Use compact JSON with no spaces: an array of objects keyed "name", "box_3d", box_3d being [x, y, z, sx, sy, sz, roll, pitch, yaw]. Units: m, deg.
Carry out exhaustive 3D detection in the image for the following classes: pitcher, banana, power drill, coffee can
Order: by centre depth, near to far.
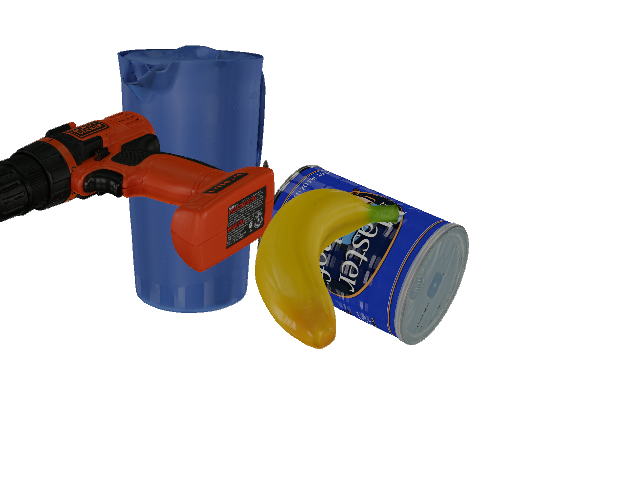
[{"name":"banana","box_3d":[-0.004,0.006,0.637,0.070,0.037,0.197,3,24,15]},{"name":"power drill","box_3d":[-0.144,-0.038,0.805,0.188,0.057,0.184,22,34,26]},{"name":"coffee can","box_3d":[0.035,0.010,0.869,0.140,0.103,0.102,25,12,27]},{"name":"pitcher","box_3d":[-0.116,-0.063,1.016,0.149,0.243,0.145,-2,15,-14]}]
